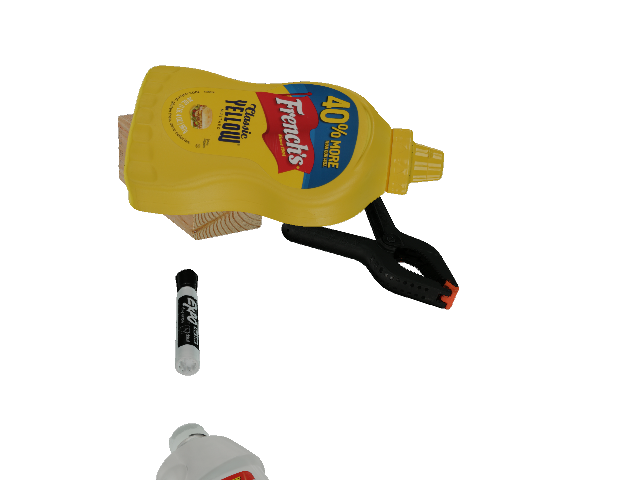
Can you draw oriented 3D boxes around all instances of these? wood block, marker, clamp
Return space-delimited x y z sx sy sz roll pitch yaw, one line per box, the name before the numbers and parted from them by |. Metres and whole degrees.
wood block | -0.158 -0.084 1.272 0.090 0.090 0.206 -12 28 -32
marker | -0.107 0.062 0.852 0.020 0.020 0.121 0 34 -7
clamp | 0.067 0.013 1.248 0.164 0.036 0.210 -22 52 -39

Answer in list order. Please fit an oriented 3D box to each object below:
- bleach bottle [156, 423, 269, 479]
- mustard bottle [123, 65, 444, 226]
bleach bottle | -0.062 0.213 0.715 0.102 0.068 0.251 -15 34 -17
mustard bottle | -0.020 -0.056 0.663 0.191 0.096 0.058 6 -33 1
